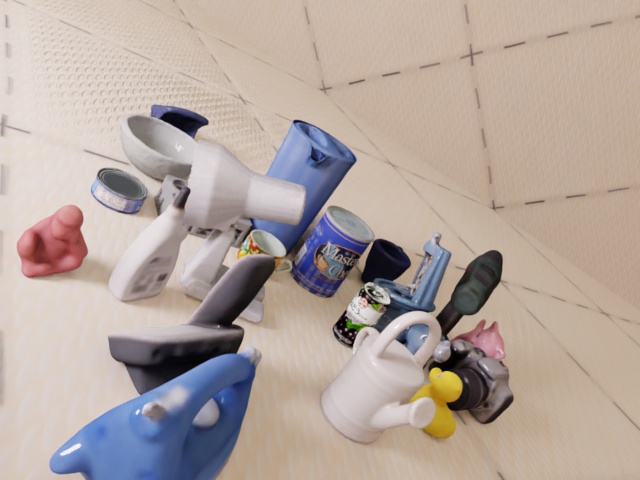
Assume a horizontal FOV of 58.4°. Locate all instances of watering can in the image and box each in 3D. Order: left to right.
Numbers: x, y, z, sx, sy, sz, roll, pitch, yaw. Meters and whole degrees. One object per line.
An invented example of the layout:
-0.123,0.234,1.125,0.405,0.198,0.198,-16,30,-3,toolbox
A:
0.096,0.179,0.770,0.101,0.194,0.172,5,36,-50,watering can

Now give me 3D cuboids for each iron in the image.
-0.121,0.164,0.567,0.118,0.141,0.259,39,22,13,iron

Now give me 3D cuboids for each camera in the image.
0.253,0.238,0.993,0.137,0.100,0.142,10,32,-45,camera

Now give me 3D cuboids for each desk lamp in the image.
-0.127,-0.017,0.837,0.204,0.213,0.118,27,23,-18,desk lamp

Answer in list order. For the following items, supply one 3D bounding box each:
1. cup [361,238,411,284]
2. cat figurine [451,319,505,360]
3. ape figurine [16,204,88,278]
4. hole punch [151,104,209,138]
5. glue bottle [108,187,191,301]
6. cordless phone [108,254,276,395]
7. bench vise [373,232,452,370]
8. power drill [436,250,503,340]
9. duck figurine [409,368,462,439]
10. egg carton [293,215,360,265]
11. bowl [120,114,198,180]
0.134,0.056,1.211,0.091,0.095,0.118,38,22,11,cup
0.320,0.204,1.134,0.067,0.117,0.128,32,22,-5,cat figurine
-0.320,-0.004,0.702,0.078,0.092,0.076,25,23,-21,ape figurine
-0.313,-0.261,1.247,0.109,0.091,0.100,12,30,-43,hole punch
-0.206,0.003,0.738,0.037,0.173,0.078,44,24,23,glue bottle
-0.140,0.081,0.653,0.094,0.185,0.148,46,25,28,cordless phone
0.181,0.109,1.000,0.207,0.219,0.122,46,25,28,bench vise
0.275,0.121,1.122,0.075,0.208,0.230,38,22,10,power drill
0.191,0.250,0.900,0.078,0.086,0.104,21,25,-29,duck figurine
0.011,0.004,1.180,0.151,0.069,0.107,23,24,-26,egg carton
-0.303,-0.162,1.076,0.168,0.074,0.167,29,22,-13,bowl
